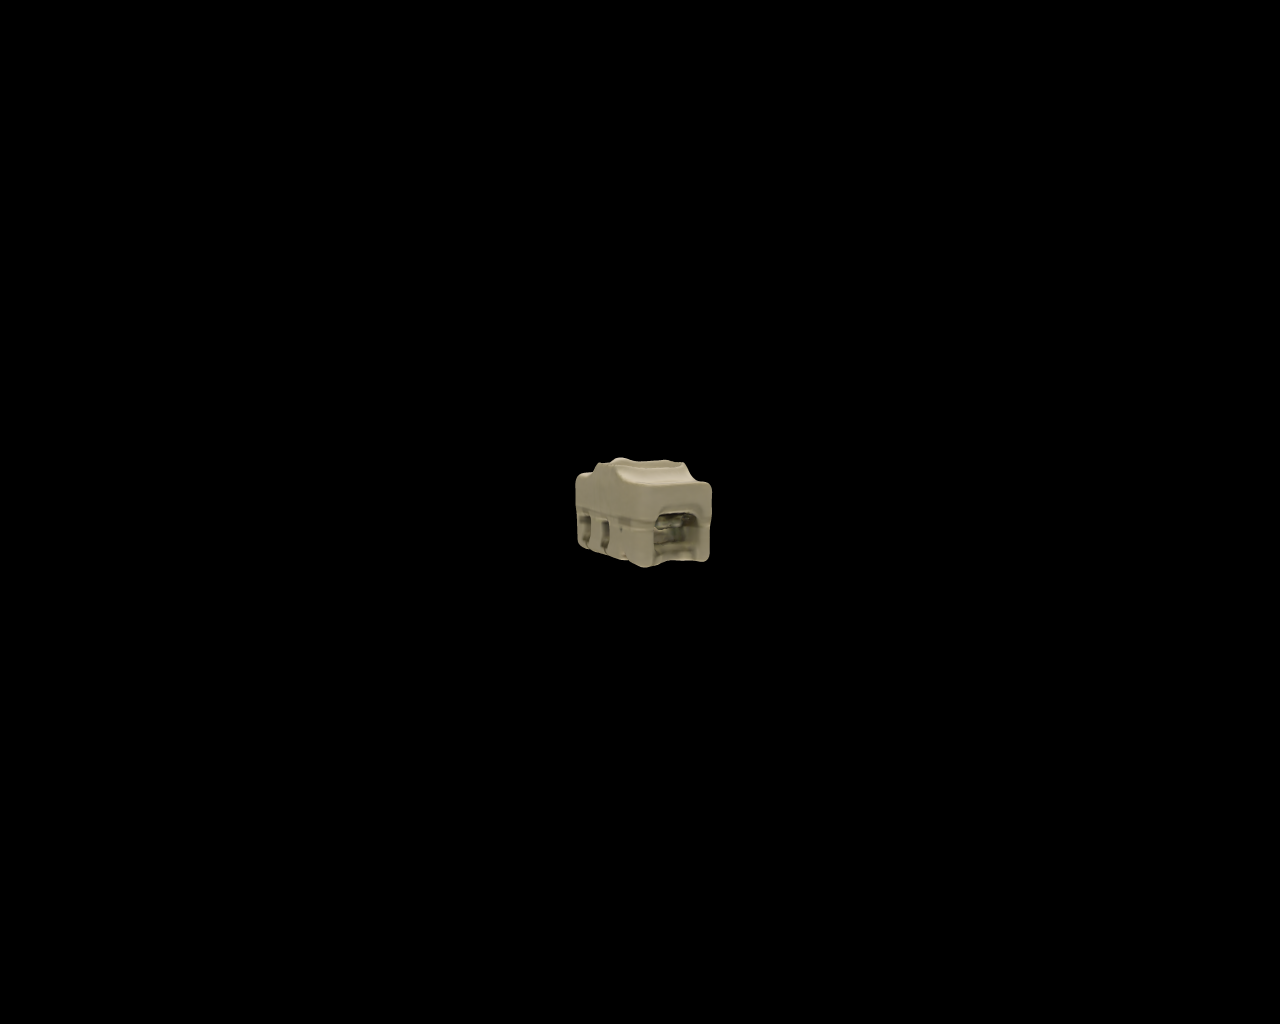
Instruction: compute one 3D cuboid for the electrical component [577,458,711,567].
[{"bbox_3d":[0.001,-0.003,0.650,0.050,0.055,0.089,-4,8,-27],"label":"electrical component"}]
